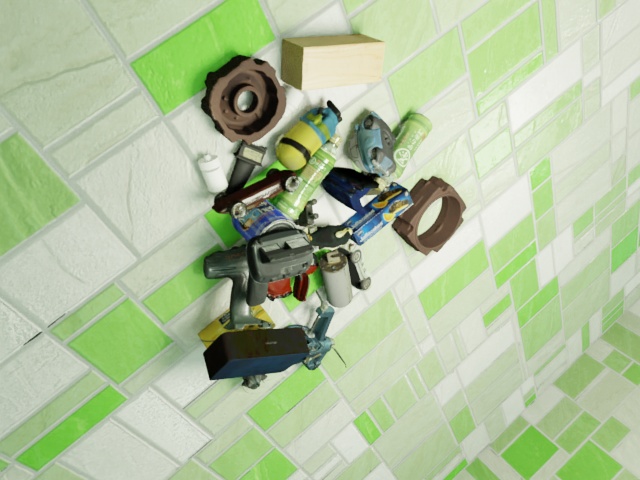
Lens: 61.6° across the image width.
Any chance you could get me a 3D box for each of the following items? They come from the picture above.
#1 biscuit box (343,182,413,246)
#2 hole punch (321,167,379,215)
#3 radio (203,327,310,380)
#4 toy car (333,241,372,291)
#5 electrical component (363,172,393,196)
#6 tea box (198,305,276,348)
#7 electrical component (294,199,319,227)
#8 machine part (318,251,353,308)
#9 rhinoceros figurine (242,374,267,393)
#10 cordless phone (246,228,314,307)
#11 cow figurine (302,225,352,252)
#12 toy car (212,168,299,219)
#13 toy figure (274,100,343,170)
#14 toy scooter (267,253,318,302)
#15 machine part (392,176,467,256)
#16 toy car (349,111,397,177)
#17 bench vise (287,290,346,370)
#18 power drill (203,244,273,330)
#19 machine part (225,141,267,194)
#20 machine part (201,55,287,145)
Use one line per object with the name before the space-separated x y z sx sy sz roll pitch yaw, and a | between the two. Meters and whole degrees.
biscuit box | 0.157 -0.071 1.467 0.203 0.063 0.059 -39 133 -11
hole punch | 0.066 -0.122 1.326 0.115 0.142 0.092 0 121 -50
radio | -0.151 0.268 1.272 0.229 0.073 0.131 5 145 -39
toy car | 0.094 0.070 1.496 0.056 0.074 0.201 -49 137 -27
electrical component | 0.150 -0.158 1.424 0.102 0.045 0.078 -11 151 -29
tea box | -0.209 0.226 1.354 0.169 0.098 0.068 -40 134 -12
electrical component | -0.036 -0.067 1.324 0.021 0.094 0.063 0 79 -36
machine part | 0.045 0.110 1.467 0.079 0.079 0.243 -33 143 -16
rhinoceros figurine | -0.183 0.335 1.429 0.073 0.112 0.190 -28 150 -26
cordless phone | -0.093 0.071 1.174 0.146 0.089 0.184 -14 136 -31
cow figurine | -0.003 -0.002 1.356 0.167 0.098 0.068 -10 88 -34
toy car | -0.136 -0.098 1.160 0.202 0.089 0.053 -31 127 -26
toy figure | -0.025 -0.235 1.210 0.180 0.089 0.082 -40 126 -7
toy scooter | -0.081 0.111 1.389 0.184 0.075 0.135 -16 116 -34
machine part | 0.325 -0.068 1.580 0.201 0.087 0.201 -50 136 -1
toy car | 0.124 -0.222 1.315 0.103 0.161 0.109 -17 152 32
bench vise | -0.013 0.270 1.514 0.223 0.129 0.240 4 121 -37
power drill | -0.154 0.107 1.265 0.232 0.086 0.207 -3 89 -17
machine part | -0.171 -0.150 1.191 0.084 0.039 0.138 9 109 -49
machine part | -0.155 -0.287 1.104 0.179 0.056 0.179 -20 127 -28
